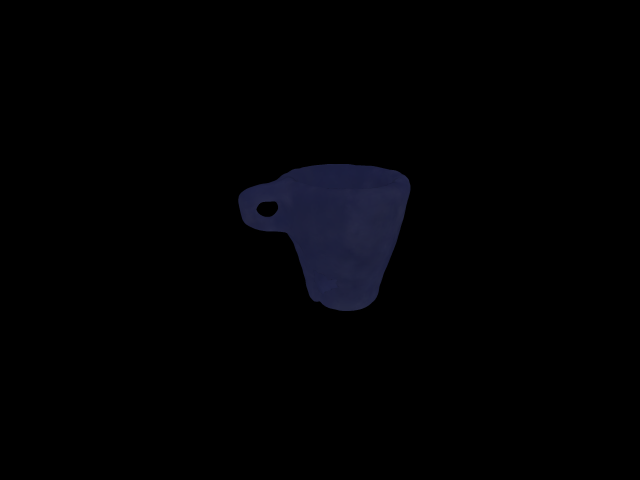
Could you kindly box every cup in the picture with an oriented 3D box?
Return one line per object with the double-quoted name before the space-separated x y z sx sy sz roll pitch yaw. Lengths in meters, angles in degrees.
"cup" 0.004 0.001 0.400 0.118 0.095 0.091 -6 19 -16
